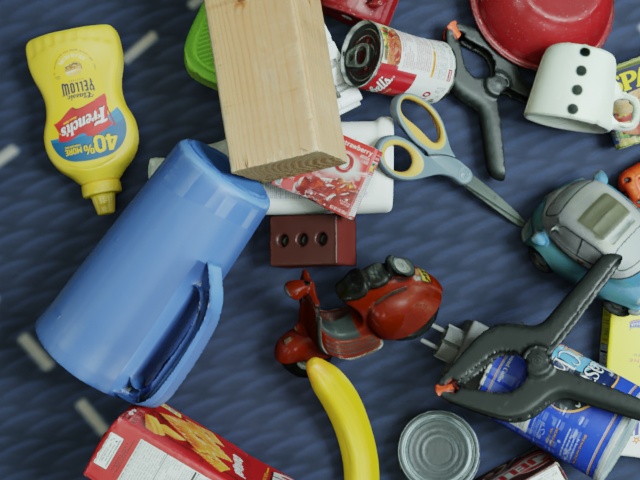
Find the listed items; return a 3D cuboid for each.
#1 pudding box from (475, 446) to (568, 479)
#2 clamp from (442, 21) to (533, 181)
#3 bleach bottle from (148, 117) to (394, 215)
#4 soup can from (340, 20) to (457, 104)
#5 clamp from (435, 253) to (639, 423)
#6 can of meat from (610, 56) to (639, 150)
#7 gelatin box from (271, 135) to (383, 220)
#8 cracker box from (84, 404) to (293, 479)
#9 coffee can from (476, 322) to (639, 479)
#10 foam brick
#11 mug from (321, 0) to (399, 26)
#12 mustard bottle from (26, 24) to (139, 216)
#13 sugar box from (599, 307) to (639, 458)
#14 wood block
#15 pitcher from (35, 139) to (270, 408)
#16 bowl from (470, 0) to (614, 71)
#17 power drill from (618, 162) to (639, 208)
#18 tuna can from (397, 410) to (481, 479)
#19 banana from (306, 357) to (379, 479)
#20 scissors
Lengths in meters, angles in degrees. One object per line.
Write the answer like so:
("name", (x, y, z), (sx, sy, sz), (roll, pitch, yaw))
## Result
("pudding box", (0.189, 0.255, 1.075), (0.113, 0.090, 0.039), (-31, 89, -1))
("clamp", (0.178, -0.149, 1.116), (0.171, 0.039, 0.120), (44, 75, 3))
("bleach bottle", (-0.050, -0.077, 1.103), (0.251, 0.068, 0.102), (1, 88, 2))
("soup can", (0.080, -0.179, 1.082), (0.102, 0.069, 0.068), (7, 87, -35))
("clamp", (0.209, 0.105, 0.998), (0.210, 0.036, 0.164), (-12, 68, 18))
("can of meat", (0.339, -0.148, 1.098), (0.102, 0.057, 0.084), (-18, 91, 22))
("gelatin box", (0.006, -0.071, 1.043), (0.089, 0.030, 0.073), (26, 95, 16))
("cracker box", (-0.107, 0.236, 1.038), (0.213, 0.164, 0.072), (30, 90, 1))
("coffee can", (0.237, 0.159, 1.050), (0.140, 0.102, 0.103), (29, 88, 23))
("foam brick", (-0.007, 0.001, 1.090), (0.078, 0.051, 0.053), (-3, 85, 27))
("mug", (0.050, -0.262, 1.087), (0.093, 0.117, 0.081), (20, 93, -28))
("mustard bottle", (-0.239, -0.120, 1.105), (0.096, 0.058, 0.191), (-12, 88, -2))
("sugar box", (0.337, 0.136, 1.102), (0.093, 0.048, 0.176), (4, 86, 1))
("wood block", (-0.044, -0.167, 1.002), (0.091, 0.090, 0.206), (-11, 83, 18))
("pitcher", (-0.151, 0.032, 1.032), (0.149, 0.145, 0.243), (36, 101, -4))
("bowl", (0.238, -0.258, 1.098), (0.162, 0.055, 0.162), (2, 80, -9))
("power drill", (0.428, -0.032, 1.106), (0.184, 0.057, 0.187), (-28, 85, 2))
("tuna can", (0.122, 0.218, 1.094), (0.086, 0.033, 0.086), (-2, 75, 7))
("banana", (0.028, 0.204, 1.084), (0.037, 0.069, 0.198), (-5, 102, 30))
("scissors", (0.128, -0.059, 1.085), (0.096, 0.016, 0.201), (-45, 108, -20))
